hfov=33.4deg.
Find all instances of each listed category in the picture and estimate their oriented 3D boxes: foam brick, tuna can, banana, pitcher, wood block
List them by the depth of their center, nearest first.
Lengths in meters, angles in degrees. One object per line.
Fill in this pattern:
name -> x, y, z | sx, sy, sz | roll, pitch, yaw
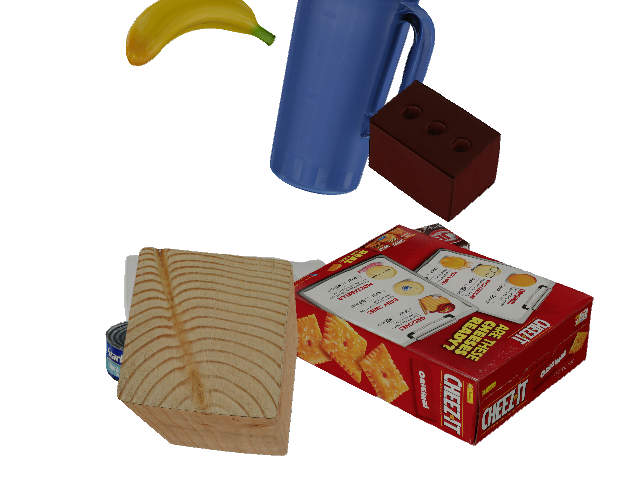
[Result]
wood block -> -0.063, 0.080, 0.684 | 0.090, 0.091, 0.206 | 6, -17, 2
foam brick -> 0.078, -0.062, 0.741 | 0.078, 0.053, 0.051 | 37, -28, 24
tuna can -> -0.140, 0.095, 0.908 | 0.086, 0.034, 0.086 | 3, 14, -1
banana -> -0.123, -0.208, 1.019 | 0.070, 0.037, 0.197 | 45, 39, 19
pitcher -> 0.027, -0.175, 1.195 | 0.145, 0.243, 0.149 | 10, 22, -11

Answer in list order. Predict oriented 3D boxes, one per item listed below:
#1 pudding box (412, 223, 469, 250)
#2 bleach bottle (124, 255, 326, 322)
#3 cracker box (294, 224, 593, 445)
pudding box -> 0.154, 0.016, 1.598 | 0.113, 0.039, 0.090 | -16, 26, -20
bleach bottle -> -0.088, 0.054, 1.183 | 0.250, 0.068, 0.102 | -5, 36, -5
cracker box -> 0.095, 0.072, 0.909 | 0.214, 0.072, 0.163 | 23, 37, 39
